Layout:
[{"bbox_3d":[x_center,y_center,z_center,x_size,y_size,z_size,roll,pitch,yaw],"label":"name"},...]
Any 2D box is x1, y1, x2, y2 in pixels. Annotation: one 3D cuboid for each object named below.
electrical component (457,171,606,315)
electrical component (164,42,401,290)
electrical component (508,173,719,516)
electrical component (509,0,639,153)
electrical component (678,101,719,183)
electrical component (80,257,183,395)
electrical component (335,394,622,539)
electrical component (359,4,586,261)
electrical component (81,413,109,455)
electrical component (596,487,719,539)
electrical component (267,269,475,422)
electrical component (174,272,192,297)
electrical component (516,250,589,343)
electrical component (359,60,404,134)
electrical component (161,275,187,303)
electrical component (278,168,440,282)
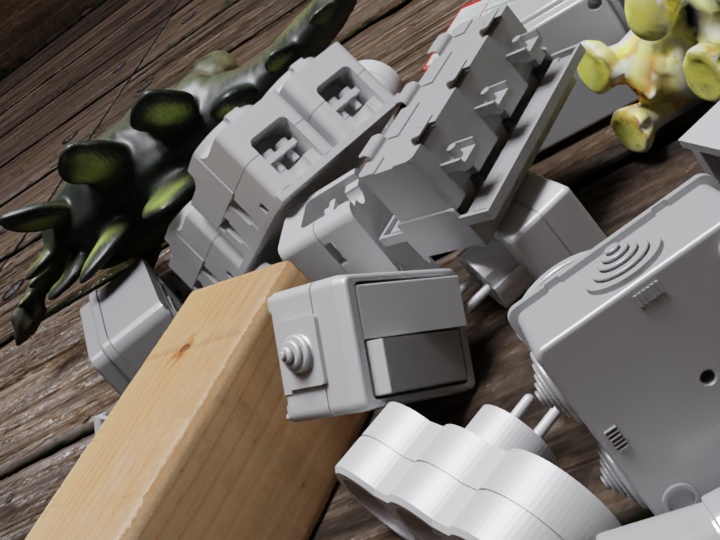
[{"bbox_3d":[0.076,-0.007,0.546,0.077,0.047,0.066,-43,24,-2],"label":"electrical component"},{"bbox_3d":[-0.057,-0.053,0.681,0.105,0.060,0.186,-43,-4,-29],"label":"electrical component"},{"bbox_3d":[0.114,0.029,0.372,0.100,0.099,0.048,-36,12,9],"label":"electrical component"},{"bbox_3d":[0.114,-0.122,0.646,0.113,0.078,0.057,-27,25,26],"label":"electrical component"},{"bbox_3d":[0.238,-0.084,0.427,0.186,0.060,0.105,-43,25,-5],"label":"electrical component"},{"bbox_3d":[-0.140,0.049,0.722,0.057,0.078,0.113,-39,25,-3],"label":"electrical component"},{"bbox_3d":[0.053,0.079,0.428,0.073,0.052,0.138,-48,25,-17],"label":"electrical component"},{"bbox_3d":[0.055,-0.073,0.547,0.079,0.063,0.121,-13,38,50],"label":"electrical component"},{"bbox_3d":[-0.119,0.108,0.594,0.081,0.063,0.042,-5,3,-37],"label":"electrical component"},{"bbox_3d":[0.114,0.089,0.340,0.065,0.044,0.044,-31,26,9],"label":"electrical component"},{"bbox_3d":[0.005,0.034,0.507,0.061,0.061,0.096,-16,-9,43],"label":"electrical component"},{"bbox_3d":[-0.105,0.002,0.788,0.045,0.045,0.055,-51,27,-21],"label":"electrical component"},{"bbox_3d":[0.101,0.027,0.453,0.055,0.047,0.055,-32,26,18],"label":"electrical component"},{"bbox_3d":[-0.031,-0.108,0.858,0.138,0.052,0.073,-23,30,35],"label":"electrical component"},{"bbox_3d":[-0.166,0.029,0.837,0.065,0.044,0.044,-21,31,27],"label":"electrical component"},{"bbox_3d":[0.000,0.000,0.589,0.056,0.089,0.050,-30,27,22],"label":"electrical component"}]
